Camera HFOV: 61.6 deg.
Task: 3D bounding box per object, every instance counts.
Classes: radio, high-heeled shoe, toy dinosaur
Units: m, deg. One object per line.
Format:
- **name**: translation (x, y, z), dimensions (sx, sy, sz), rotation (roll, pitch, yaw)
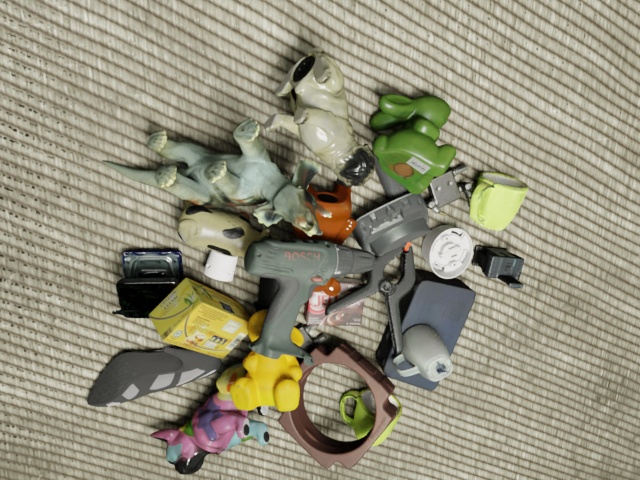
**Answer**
- **radio**: translation (0.211, 0.181, 1.095), dimensions (0.131, 0.073, 0.229), rotation (17, 101, -14)
- **high-heeled shoe**: translation (-0.315, 0.265, 1.036), dimensions (0.249, 0.086, 0.145), rotation (-31, 142, 18)
- **toy dinosaur**: translation (-0.158, -0.098, 0.888), dimensions (0.192, 0.405, 0.131), rotation (44, 61, -52)

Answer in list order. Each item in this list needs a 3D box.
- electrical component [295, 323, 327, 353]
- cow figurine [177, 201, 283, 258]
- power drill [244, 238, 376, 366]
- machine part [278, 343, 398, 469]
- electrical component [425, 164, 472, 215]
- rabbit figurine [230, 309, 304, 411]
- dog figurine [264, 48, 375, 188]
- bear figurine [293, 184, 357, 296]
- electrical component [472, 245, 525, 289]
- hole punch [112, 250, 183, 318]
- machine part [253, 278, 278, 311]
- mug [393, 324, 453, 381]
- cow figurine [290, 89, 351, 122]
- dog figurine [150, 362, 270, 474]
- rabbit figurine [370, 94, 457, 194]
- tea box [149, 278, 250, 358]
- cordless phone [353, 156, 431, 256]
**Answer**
- **electrical component**: translation (-0.038, 0.203, 1.079), dimensions (0.094, 0.021, 0.063), rotation (-31, 110, -1)
- **cow figurine**: translation (-0.152, -0.006, 0.940), dimensions (0.195, 0.127, 0.085), rotation (18, 105, -14)
- **power drill**: translation (-0.023, 0.098, 0.890), dimensions (0.232, 0.086, 0.207), rotation (14, 96, -26)
- **machine part**: translation (0.034, 0.318, 1.048), dimensions (0.201, 0.087, 0.201), rotation (39, 97, 16)
- **electrical component**: translation (0.245, -0.093, 1.033), dimensions (0.102, 0.045, 0.078), rotation (-19, 110, -5)
- **rabbit figurine**: translation (-0.084, 0.205, 0.980), dimensions (0.122, 0.162, 0.173), rotation (-5, 100, 20)
- **dog figurine**: translation (0.027, -0.195, 0.877), dimensions (0.190, 0.121, 0.172), rotation (29, 83, -37)
- **bear figurine**: translation (-0.002, -0.001, 0.989), dimensions (0.120, 0.132, 0.195), rotation (3, 122, -10)
- **electrical component**: translation (0.359, 0.052, 1.059), dimensions (0.075, 0.119, 0.047), rotation (6, 106, -10)
- **hole punch**: translation (-0.302, 0.080, 0.968), dimensions (0.142, 0.092, 0.115), rotation (-2, 136, -14)
- **machine part**: translation (-0.088, 0.100, 1.032), dimensions (0.084, 0.039, 0.138), rotation (-1, 109, -2)
- **mug**: translation (0.193, 0.219, 1.006), dimensions (0.110, 0.107, 0.080), rotation (-23, 106, -6)
- **cow figurine**: translation (0.004, -0.207, 0.940), dimensions (0.098, 0.068, 0.167), rotation (-14, 106, -2)
- **dog figurine**: translation (-0.217, 0.346, 1.045), dimensions (0.219, 0.191, 0.108), rotation (-16, 150, 18)
- **rabbit figurine**: translation (0.165, -0.191, 0.958), dimensions (0.159, 0.121, 0.170), rotation (27, 63, 1)
- **tea box**: translation (-0.206, 0.144, 0.961), dimensions (0.098, 0.068, 0.169), rotation (-44, 145, 3)
- **cordless phone**: translation (0.116, -0.074, 1.007), dimensions (0.147, 0.089, 0.184), rotation (-25, 98, -2)
